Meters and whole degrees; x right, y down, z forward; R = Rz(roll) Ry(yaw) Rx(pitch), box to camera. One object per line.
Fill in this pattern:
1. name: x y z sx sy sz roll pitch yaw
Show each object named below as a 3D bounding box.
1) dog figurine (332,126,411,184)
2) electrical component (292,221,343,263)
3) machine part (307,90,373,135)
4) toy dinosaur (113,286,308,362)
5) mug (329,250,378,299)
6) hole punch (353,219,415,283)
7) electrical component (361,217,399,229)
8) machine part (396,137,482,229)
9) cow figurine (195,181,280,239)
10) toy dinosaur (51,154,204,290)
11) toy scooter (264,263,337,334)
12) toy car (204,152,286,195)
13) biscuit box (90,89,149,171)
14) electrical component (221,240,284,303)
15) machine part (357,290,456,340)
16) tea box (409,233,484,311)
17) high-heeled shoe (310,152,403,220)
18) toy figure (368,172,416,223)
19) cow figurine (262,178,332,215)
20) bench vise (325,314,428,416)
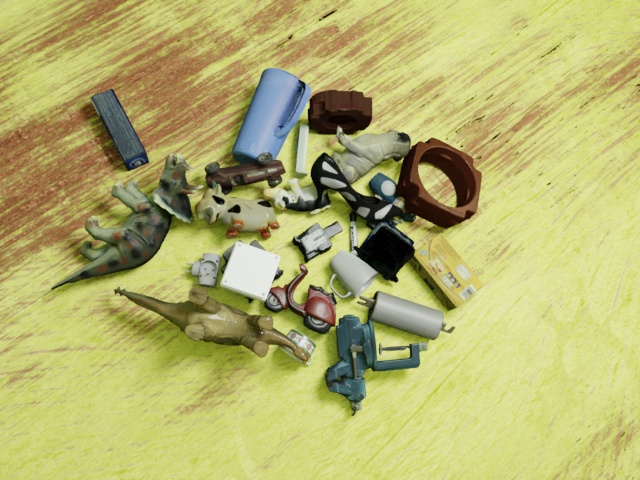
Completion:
1. dog figurine: 0.129 -0.200 1.368 0.191 0.172 0.121 8 32 -6
2. electrical component: -0.003 -0.004 1.338 0.119 0.047 0.075 -34 81 -14
3. machine part: 0.051 -0.321 1.373 0.179 0.179 0.056 -1 78 -7
4. toy dinosaur: -0.246 0.177 1.181 0.472 0.198 0.105 22 74 0
5. mug: 0.067 0.085 1.312 0.109 0.080 0.107 -43 72 -8
6. hole punch: 0.166 0.020 1.335 0.142 0.092 0.115 37 113 -7
7. electrical component: 0.153 -0.053 1.384 0.094 0.021 0.063 33 73 4
8. machine part: 0.303 -0.143 1.369 0.201 0.087 0.201 24 61 -14
9. cow figurine: -0.204 -0.071 1.293 0.195 0.085 0.127 2 56 -30
10. toy dinosaur: -0.431 -0.017 1.262 0.192 0.131 0.404 29 79 2
11. toy scooter: -0.032 0.134 1.284 0.184 0.075 0.135 25 73 5
12. toy car: -0.184 -0.156 1.307 0.202 0.089 0.053 -6 45 14
13. biscuit box: -0.501 -0.275 1.349 0.063 0.059 0.202 -27 79 -14
14. electrical component: -0.171 0.068 1.294 0.134 0.058 0.115 45 73 6
15. machine part: 0.206 0.182 1.297 0.243 0.079 0.079 18 73 -3
16. tea box: 0.311 0.080 1.341 0.098 0.068 0.169 -34 80 -15
17. high-heeled shoe: 0.095 -0.133 1.309 0.249 0.086 0.145 5 117 -12
18. toy figure: 0.191 -0.106 1.387 0.154 0.058 0.064 46 109 5
19. cow figurine: -0.057 -0.103 1.353 0.167 0.068 0.098 -13 83 -9
20. bench vise: 0.131 0.279 1.240 0.241 0.128 0.223 -5 76 -2
